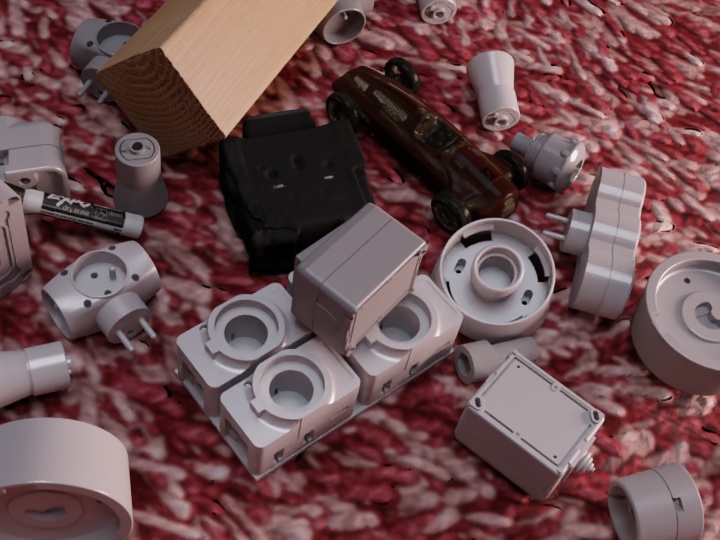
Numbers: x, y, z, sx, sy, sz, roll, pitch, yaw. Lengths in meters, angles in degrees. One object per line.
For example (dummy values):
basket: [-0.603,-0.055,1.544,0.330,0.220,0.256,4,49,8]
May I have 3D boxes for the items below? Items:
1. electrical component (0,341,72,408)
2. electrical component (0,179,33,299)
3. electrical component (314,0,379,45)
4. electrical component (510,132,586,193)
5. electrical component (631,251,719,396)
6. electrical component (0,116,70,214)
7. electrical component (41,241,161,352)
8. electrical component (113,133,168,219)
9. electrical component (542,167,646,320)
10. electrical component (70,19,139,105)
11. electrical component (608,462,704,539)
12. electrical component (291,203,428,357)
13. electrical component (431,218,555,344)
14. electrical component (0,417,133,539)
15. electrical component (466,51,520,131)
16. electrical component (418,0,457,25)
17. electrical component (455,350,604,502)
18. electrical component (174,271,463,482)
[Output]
electrical component: [-0.237,0.073,0.758,0.065,0.044,0.044,-12,58,-22]
electrical component: [-0.287,-0.022,0.771,0.057,0.113,0.078,40,59,14]
electrical component: [-0.012,-0.258,1.015,0.079,0.044,0.077,-15,59,-18]
electrical component: [0.161,-0.099,0.933,0.062,0.048,0.048,30,56,20]
electrical component: [0.265,0.046,0.838,0.108,0.060,0.108,4,55,-6]
electrical component: [-0.282,-0.081,0.848,0.095,0.053,0.059,-10,58,-15]
electrical component: [-0.181,0.027,0.795,0.077,0.044,0.079,-31,66,-26]
electrical component: [-0.176,-0.077,0.854,0.044,0.065,0.044,4,55,-6]
electrical component: [0.187,-0.028,0.883,0.074,0.052,0.138,16,55,3]
electrical component: [-0.214,-0.172,0.927,0.077,0.044,0.079,21,56,7]
electrical component: [0.205,0.166,0.751,0.047,0.055,0.055,-10,58,-10]
electrical component: [0.000,0.000,0.754,0.061,0.061,0.096,37,59,16]
electrical component: [0.106,0.009,0.853,0.099,0.064,0.099,0,68,-1]
electrical component: [-0.198,0.135,0.683,0.108,0.108,0.060,0,50,-9]
electrical component: [0.122,-0.159,0.971,0.044,0.044,0.065,-2,61,-9]
electrical component: [0.072,-0.271,1.040,0.044,0.044,0.065,-2,61,-10]
electrical component: [0.124,0.117,0.768,0.096,0.061,0.062,37,58,16]
electrical component: [-0.029,0.053,0.790,0.186,0.060,0.105,-30,65,-25]
